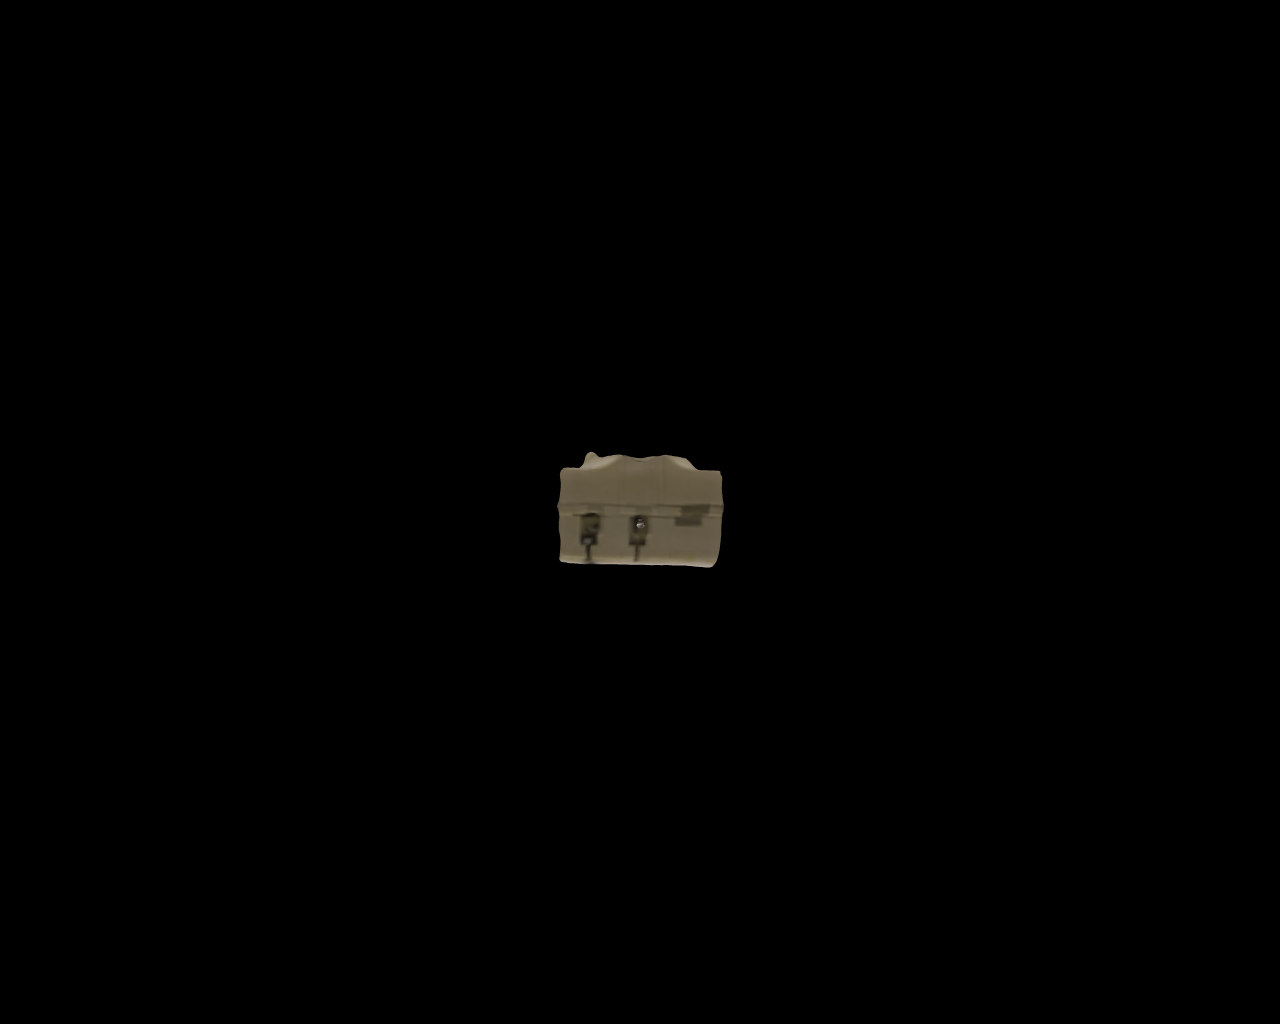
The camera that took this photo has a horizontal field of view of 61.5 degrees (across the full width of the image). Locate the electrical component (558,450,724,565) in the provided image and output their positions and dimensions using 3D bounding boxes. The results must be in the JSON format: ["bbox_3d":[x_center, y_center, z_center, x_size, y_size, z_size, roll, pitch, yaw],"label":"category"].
[{"bbox_3d":[0.001,-0.003,0.650,0.089,0.061,0.150,0,0,0],"label":"electrical component"}]
